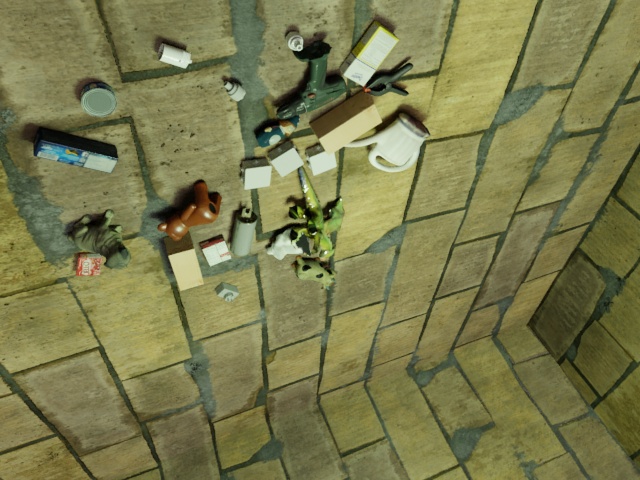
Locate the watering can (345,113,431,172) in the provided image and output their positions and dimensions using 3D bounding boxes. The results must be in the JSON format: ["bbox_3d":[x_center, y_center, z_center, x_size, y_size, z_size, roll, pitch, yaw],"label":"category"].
[{"bbox_3d":[0.244,-0.346,1.795,0.346,0.106,0.221,16,123,-42],"label":"watering can"}]

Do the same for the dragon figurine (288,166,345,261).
[{"bbox_3d":[0.006,-0.097,1.926,0.246,0.123,0.403,-26,123,-49],"label":"dragon figurine"}]

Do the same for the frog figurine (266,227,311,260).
[{"bbox_3d":[-0.125,0.015,2.003,0.159,0.124,0.137,-8,166,36],"label":"frog figurine"}]
